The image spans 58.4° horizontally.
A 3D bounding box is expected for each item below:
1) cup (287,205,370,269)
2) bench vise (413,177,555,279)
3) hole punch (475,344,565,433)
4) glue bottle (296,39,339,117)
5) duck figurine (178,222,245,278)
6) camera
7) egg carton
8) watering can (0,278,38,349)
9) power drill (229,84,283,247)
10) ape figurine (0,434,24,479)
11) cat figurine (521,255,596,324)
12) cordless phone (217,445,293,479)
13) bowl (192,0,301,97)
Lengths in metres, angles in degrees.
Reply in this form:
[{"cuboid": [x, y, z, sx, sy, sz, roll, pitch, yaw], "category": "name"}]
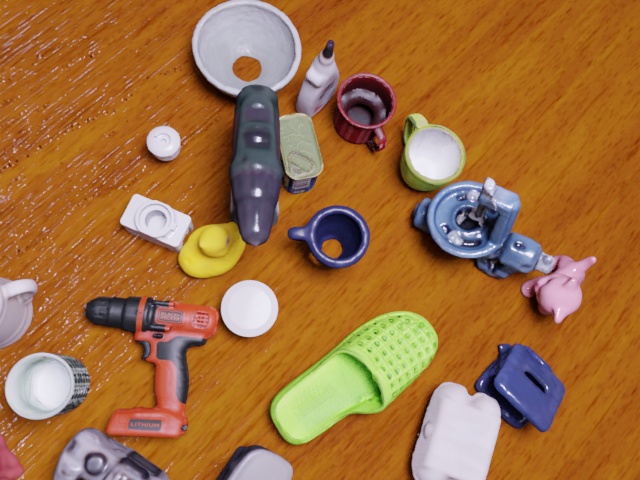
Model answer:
[{"cuboid": [0.008, 0.003, 0.847, 0.118, 0.095, 0.092, 4, 77, -7], "category": "cup"}, {"cuboid": [0.256, -0.028, 0.825, 0.207, 0.219, 0.121, 12, 76, -5], "category": "bench vise"}, {"cuboid": [0.301, 0.213, 0.843, 0.108, 0.091, 0.101, 44, 75, 3], "category": "hole punch"}, {"cuboid": [0.002, -0.249, 0.864, 0.037, 0.173, 0.078, 37, 75, 2], "category": "glue bottle"}, {"cuboid": [-0.157, 0.009, 0.827, 0.105, 0.086, 0.077, -32, 83, -13], "category": "duck figurine"}, {"cuboid": [-0.284, 0.333, 0.727, 0.143, 0.100, 0.137, 33, 75, 1], "category": "camera"}, {"cuboid": [0.195, 0.286, 0.822, 0.107, 0.069, 0.150, 20, 75, -3], "category": "egg carton"}, {"cuboid": [-0.450, 0.088, 0.712, 0.173, 0.194, 0.101, -43, 86, -14], "category": "watering can"}, {"cuboid": [-0.088, -0.084, 0.795, 0.075, 0.208, 0.230, 0, 77, -8], "category": "power drill"}, {"cuboid": [-0.428, 0.285, 0.723, 0.076, 0.092, 0.078, 4, 77, -7], "category": "ape figurine"}, {"cuboid": [0.371, 0.070, 0.872, 0.128, 0.117, 0.067, -41, 85, -14], "category": "cat figurine"}, {"cuboid": [-0.095, 0.336, 0.710, 0.094, 0.185, 0.148, 31, 75, 0], "category": "cordless phone"}, {"cuboid": [-0.114, -0.289, 0.907, 0.167, 0.074, 0.167, 2, 77, -8], "category": "bowl"}]
